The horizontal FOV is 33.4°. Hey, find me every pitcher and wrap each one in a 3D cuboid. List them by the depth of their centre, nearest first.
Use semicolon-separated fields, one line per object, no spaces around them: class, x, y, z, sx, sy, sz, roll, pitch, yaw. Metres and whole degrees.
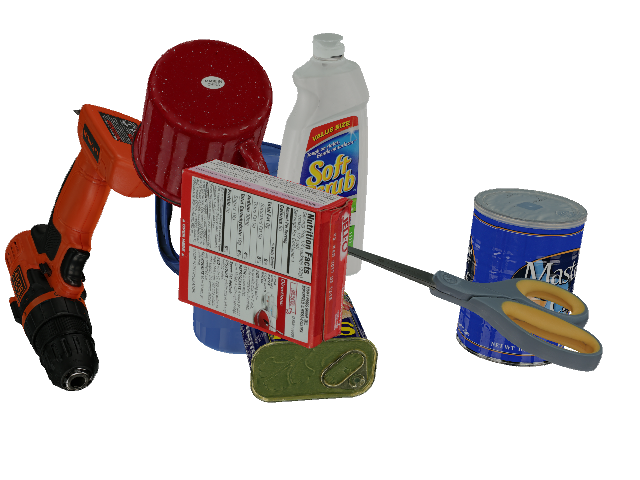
pitcher;-0.104;0.008;1.276;0.149;0.243;0.144;21;27;31

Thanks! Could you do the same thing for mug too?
mug;-0.071;-0.071;0.714;0.093;0.117;0.082;-27;-20;-26

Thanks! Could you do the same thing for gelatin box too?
gelatin box;-0.029;0.005;0.534;0.089;0.073;0.030;17;25;30

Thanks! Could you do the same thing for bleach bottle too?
bleach bottle;-0.003;-0.084;1.084;0.102;0.251;0.068;-5;27;-12

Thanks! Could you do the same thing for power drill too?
power drill;-0.187;0.001;0.846;0.057;0.188;0.185;16;25;-39

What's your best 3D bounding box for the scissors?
scissors;0.098;0.027;0.717;0.202;0.016;0.096;28;28;17

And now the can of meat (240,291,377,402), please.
can of meat;-0.013;0.083;0.876;0.102;0.057;0.084;-2;29;-12

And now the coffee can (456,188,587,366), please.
coffee can;0.186;0.032;0.997;0.103;0.140;0.103;4;19;-2
